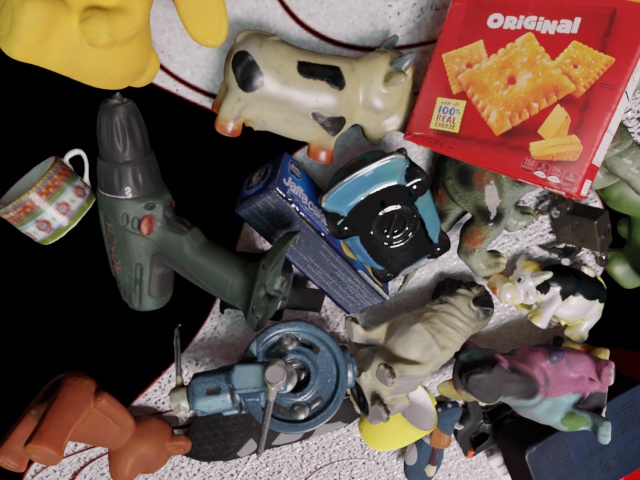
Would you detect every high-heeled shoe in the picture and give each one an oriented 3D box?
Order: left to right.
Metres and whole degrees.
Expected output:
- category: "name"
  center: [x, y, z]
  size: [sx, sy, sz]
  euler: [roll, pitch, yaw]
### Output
- category: "high-heeled shoe"
  center: [-0.065, 0.256, 0.752]
  size: [0.249, 0.086, 0.145]
  euler: [-24, 149, 19]

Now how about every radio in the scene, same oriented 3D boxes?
- category: "radio"
  center: [0.390, 0.302, 0.804]
  size: [0.230, 0.073, 0.131]
  euler: [-22, 101, -13]

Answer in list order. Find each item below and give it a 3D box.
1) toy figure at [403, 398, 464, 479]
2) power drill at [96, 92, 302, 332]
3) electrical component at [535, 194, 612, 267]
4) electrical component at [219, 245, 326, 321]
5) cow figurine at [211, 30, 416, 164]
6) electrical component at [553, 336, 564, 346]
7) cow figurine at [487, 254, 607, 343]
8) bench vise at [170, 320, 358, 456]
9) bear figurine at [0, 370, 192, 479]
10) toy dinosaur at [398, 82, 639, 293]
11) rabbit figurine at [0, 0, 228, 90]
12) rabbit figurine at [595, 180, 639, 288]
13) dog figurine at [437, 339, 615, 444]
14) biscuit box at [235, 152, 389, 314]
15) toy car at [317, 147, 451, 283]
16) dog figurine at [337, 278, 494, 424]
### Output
- category: "toy figure"
  center: [0.171, 0.305, 0.816]
  size: [0.058, 0.064, 0.154]
  euler: [-2, 119, -36]
- category: "power drill"
  center: [-0.127, -0.007, 0.526]
  size: [0.207, 0.086, 0.231]
  euler: [19, 124, 7]
- category: "electrical component"
  center: [0.310, -0.011, 0.660]
  size: [0.045, 0.078, 0.102]
  euler: [-38, 130, -17]
- category: "electrical component"
  center: [-0.055, 0.053, 0.632]
  size: [0.119, 0.048, 0.074]
  euler: [5, 120, -15]
- category: "cow figurine"
  center: [0.006, -0.143, 0.511]
  size: [0.195, 0.086, 0.127]
  euler: [13, 123, -17]
- category: "electrical component"
  center: [0.341, 0.185, 0.806]
  size: [0.063, 0.021, 0.093]
  euler: [-13, 122, -3]
- category: "cow figurine"
  center: [0.301, 0.064, 0.699]
  size: [0.167, 0.068, 0.098]
  euler: [23, 108, -26]
- category: "bench vise"
  center: [-0.066, 0.149, 0.579]
  size: [0.224, 0.129, 0.240]
  euler: [2, 165, -1]
- category: "bear figurine"
  center: [-0.270, 0.255, 0.667]
  size: [0.120, 0.132, 0.195]
  euler: [-20, 122, 32]
- category: "toy dinosaur"
  center: [0.211, -0.092, 0.567]
  size: [0.405, 0.131, 0.192]
  euler: [-32, 104, 17]
- category: "rabbit figurine"
  center: [-0.147, -0.204, 0.415]
  size: [0.162, 0.122, 0.173]
  euler: [21, 118, -31]
- category: "rabbit figurine"
  center: [0.409, -0.031, 0.641]
  size: [0.159, 0.121, 0.170]
  euler: [-36, 106, 7]
- category: "dog figurine"
  center: [0.276, 0.184, 0.732]
  size: [0.219, 0.191, 0.108]
  euler: [7, 93, 23]
- category: "biscuit box"
  center: [-0.001, -0.002, 0.595]
  size: [0.063, 0.059, 0.202]
  euler: [-25, 126, 31]
- category: "toy car"
  center: [0.067, -0.036, 0.566]
  size: [0.109, 0.103, 0.161]
  euler: [-30, 130, 13]
- category: "dog figurine"
  center: [0.130, 0.142, 0.693]
  size: [0.190, 0.121, 0.172]
  euler: [-17, 149, -24]
